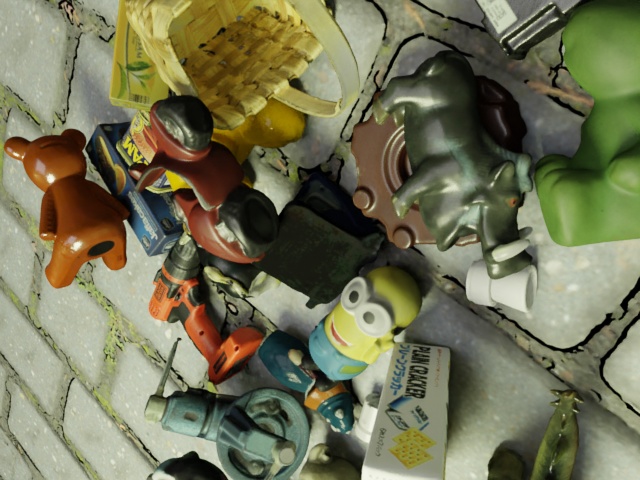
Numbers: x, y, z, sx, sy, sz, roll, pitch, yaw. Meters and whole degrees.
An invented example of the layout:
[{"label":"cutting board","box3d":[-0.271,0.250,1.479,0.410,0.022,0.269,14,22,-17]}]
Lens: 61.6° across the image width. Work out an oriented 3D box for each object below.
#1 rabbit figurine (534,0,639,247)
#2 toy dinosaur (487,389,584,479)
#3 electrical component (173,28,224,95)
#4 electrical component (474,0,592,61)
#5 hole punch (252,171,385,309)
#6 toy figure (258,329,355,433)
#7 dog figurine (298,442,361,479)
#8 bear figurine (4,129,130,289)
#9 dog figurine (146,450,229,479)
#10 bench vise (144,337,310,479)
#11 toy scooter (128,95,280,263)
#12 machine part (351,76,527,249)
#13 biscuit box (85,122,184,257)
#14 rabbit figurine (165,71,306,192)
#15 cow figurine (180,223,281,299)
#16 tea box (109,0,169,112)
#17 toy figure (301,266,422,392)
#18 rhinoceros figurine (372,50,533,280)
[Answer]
[{"label":"rabbit figurine","box3d":[0.231,-0.090,0.387,0.159,0.121,0.170,-4,104,30]},{"label":"toy dinosaur","box3d":[0.177,0.300,0.492,0.105,0.198,0.470,15,114,29]},{"label":"electrical component","box3d":[-0.153,-0.231,0.664,0.045,0.078,0.102,34,130,-4]},{"label":"electrical component","box3d":[0.181,-0.228,0.424,0.134,0.058,0.115,-32,86,37]},{"label":"hole punch","box3d":[-0.001,-0.002,0.617,0.116,0.092,0.142,34,122,-10]},{"label":"toy figure","box3d":[-0.011,0.178,0.681,0.155,0.064,0.058,40,85,15]},{"label":"dog figurine","box3d":[0.069,0.349,0.661,0.191,0.121,0.172,2,108,21]},{"label":"bear figurine","box3d":[-0.356,-0.052,0.757,0.196,0.120,0.132,52,138,16]},{"label":"dog figurine","box3d":[-0.114,0.370,0.725,0.108,0.219,0.191,-21,73,36]},{"label":"bench vise","box3d":[-0.098,0.228,0.654,0.223,0.129,0.241,32,161,-15]},{"label":"toy scooter","box3d":[-0.129,-0.050,0.549,0.135,0.075,0.183,-13,116,39]},{"label":"machine part","box3d":[0.111,-0.075,0.521,0.180,0.056,0.179,10,108,33]},{"label":"biscuit box","box3d":[-0.266,-0.076,0.792,0.063,0.059,0.202,-40,79,37]},{"label":"rabbit figurine","box3d":[-0.099,-0.130,0.641,0.173,0.122,0.162,-22,80,24]},{"label":"cow figurine","box3d":[-0.130,0.007,0.694,0.167,0.098,0.068,40,129,20]},{"label":"tea box","box3d":[-0.213,-0.246,0.655,0.098,0.068,0.169,-158,77,-70]},{"label":"toy figure","box3d":[0.043,0.099,0.607,0.082,0.089,0.180,37,131,8]},{"label":"rhinoceros figurine","box3d":[0.117,-0.058,0.449,0.112,0.073,0.190,-20,89,25]}]
